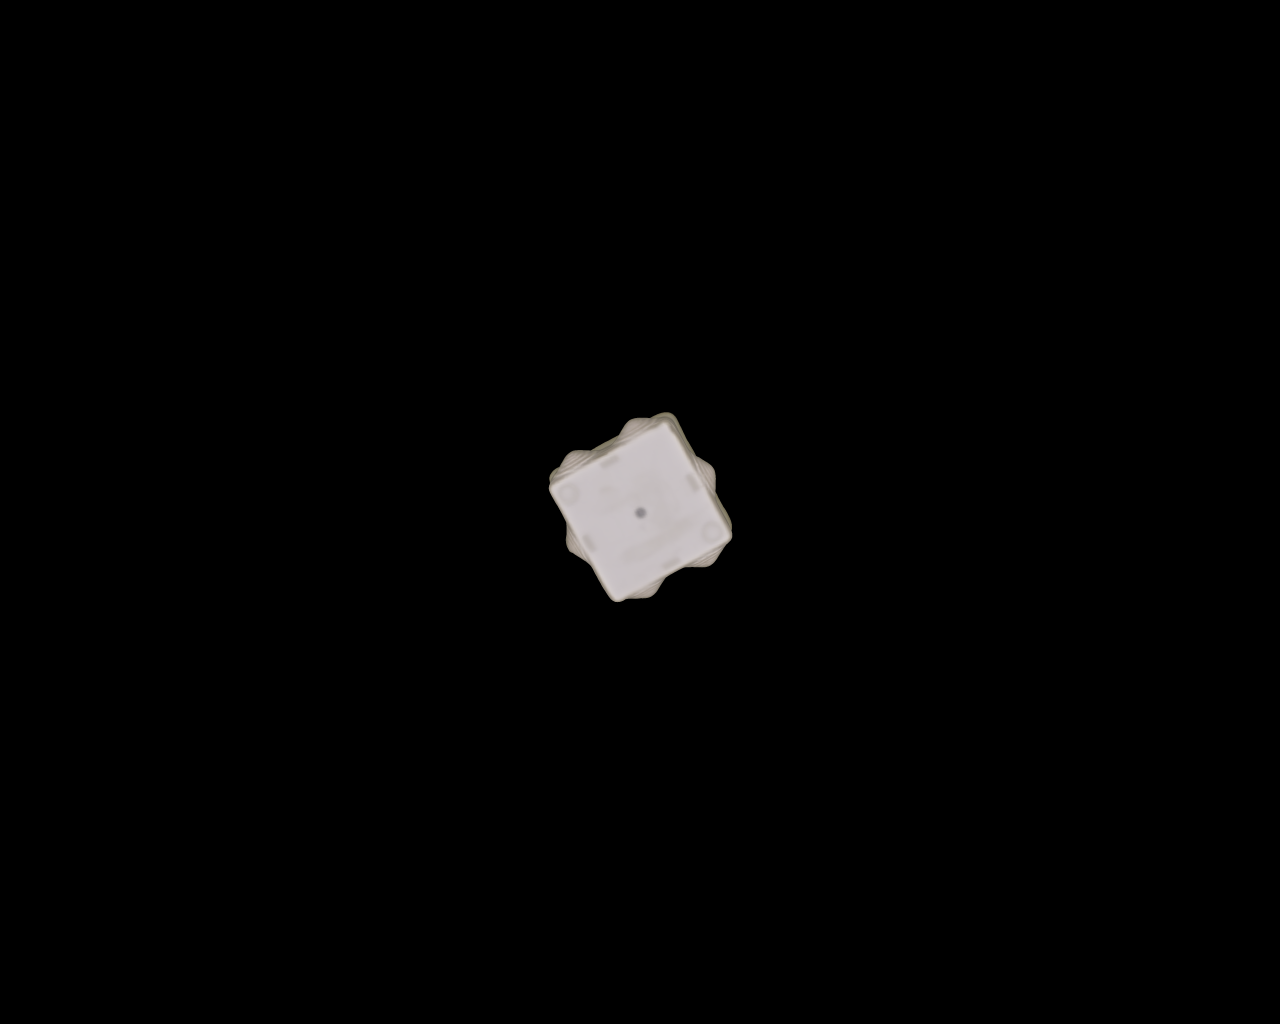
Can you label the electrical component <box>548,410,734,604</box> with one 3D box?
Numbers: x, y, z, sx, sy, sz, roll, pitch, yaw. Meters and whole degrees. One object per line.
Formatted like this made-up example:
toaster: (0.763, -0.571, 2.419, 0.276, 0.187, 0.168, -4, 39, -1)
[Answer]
electrical component: (0.001, -0.003, 0.650, 0.100, 0.099, 0.048, -28, 7, 4)
